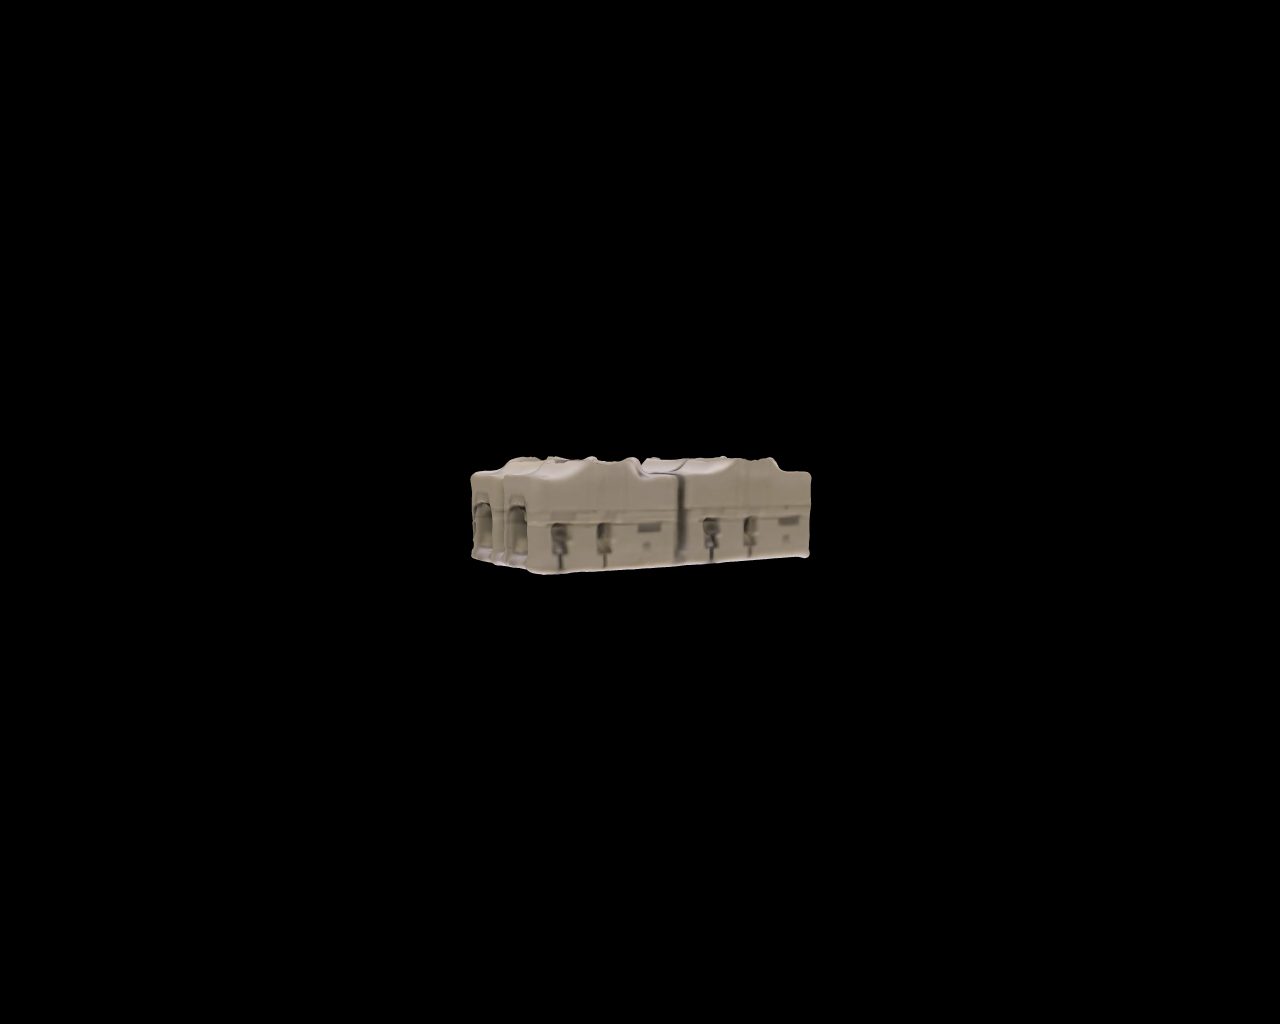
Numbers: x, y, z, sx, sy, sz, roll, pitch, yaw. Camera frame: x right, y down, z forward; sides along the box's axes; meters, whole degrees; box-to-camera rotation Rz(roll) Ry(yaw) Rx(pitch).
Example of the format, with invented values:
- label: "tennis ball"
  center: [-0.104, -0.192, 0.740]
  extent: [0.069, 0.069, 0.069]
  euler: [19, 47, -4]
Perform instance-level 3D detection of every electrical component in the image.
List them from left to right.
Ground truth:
- label: "electrical component"
  center: [0.001, -0.003, 0.650]
  extent: [0.186, 0.060, 0.105]
  euler: [-2, 4, -27]
